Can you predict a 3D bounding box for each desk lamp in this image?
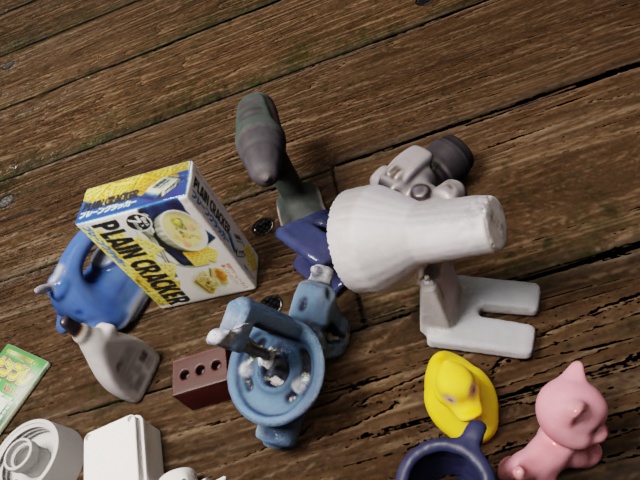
[{"bbox_3d":[0.131,0.027,0.635,0.202,0.214,0.118,3,55,25],"label":"desk lamp"}]

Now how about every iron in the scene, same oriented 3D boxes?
[{"bbox_3d":[-0.324,0.019,0.880,0.118,0.142,0.258,6,56,26],"label":"iron"}]

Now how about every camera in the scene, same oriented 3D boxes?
[{"bbox_3d":[0.157,-0.083,0.787,0.137,0.101,0.142,-42,50,-12],"label":"camera"}]

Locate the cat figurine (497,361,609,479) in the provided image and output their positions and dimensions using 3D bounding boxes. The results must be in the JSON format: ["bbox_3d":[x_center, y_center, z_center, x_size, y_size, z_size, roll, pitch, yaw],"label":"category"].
[{"bbox_3d":[0.222,0.183,0.538,0.128,0.118,0.067,-42,50,-13],"label":"cat figurine"}]

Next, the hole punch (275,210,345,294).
[{"bbox_3d":[0.007,0.003,0.789,0.101,0.091,0.108,-44,50,-14],"label":"hole punch"}]

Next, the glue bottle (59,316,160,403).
[{"bbox_3d":[-0.275,0.143,0.739,0.037,0.174,0.078,5,56,26],"label":"glue bottle"}]

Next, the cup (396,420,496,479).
[{"bbox_3d":[0.131,0.236,0.548,0.091,0.095,0.118,19,63,33],"label":"cup"}]

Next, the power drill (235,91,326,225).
[{"bbox_3d":[-0.059,-0.100,0.819,0.075,0.209,0.229,-23,48,5],"label":"power drill"}]

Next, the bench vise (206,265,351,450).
[{"bbox_3d":[-0.052,0.105,0.645,0.121,0.220,0.207,-7,51,18],"label":"bench vise"}]

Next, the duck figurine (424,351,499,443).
[{"bbox_3d":[0.145,0.158,0.611,0.077,0.086,0.104,-24,48,3],"label":"duck figurine"}]
